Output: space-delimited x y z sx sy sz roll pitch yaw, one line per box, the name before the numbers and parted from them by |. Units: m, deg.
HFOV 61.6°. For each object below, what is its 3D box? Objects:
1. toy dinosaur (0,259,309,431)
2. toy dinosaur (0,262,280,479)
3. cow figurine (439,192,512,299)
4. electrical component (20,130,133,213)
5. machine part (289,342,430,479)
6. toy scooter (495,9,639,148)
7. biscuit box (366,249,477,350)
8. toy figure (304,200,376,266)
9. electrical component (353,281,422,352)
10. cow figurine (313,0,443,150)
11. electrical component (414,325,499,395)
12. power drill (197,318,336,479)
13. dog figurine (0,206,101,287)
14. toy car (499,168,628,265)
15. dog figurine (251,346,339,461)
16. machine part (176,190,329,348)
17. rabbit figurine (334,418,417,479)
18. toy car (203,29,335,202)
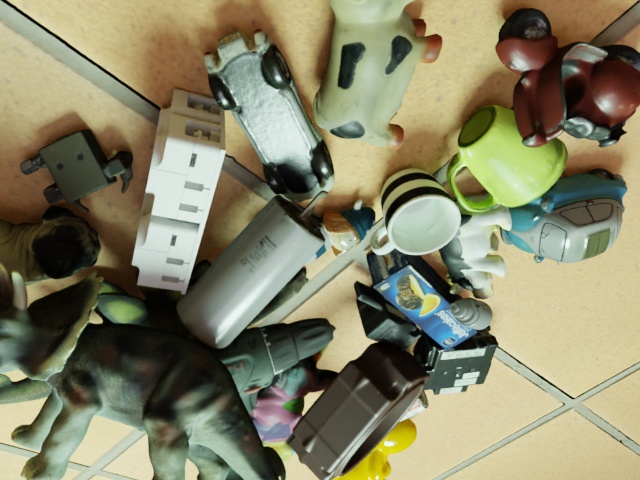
toy dinosaur | -0.231 0.131 0.684 0.471 0.105 0.198 -26 116 -10
toy dinosaur | -0.174 0.154 0.541 0.405 0.131 0.192 21 85 -13
cow figurine | 0.193 0.018 0.713 0.098 0.068 0.167 -7 128 1
electrical component | -0.251 -0.072 0.568 0.102 0.045 0.078 -28 101 9
machine part | 0.065 0.251 0.798 0.201 0.087 0.201 -51 154 7
toy scooter | 0.254 -0.144 0.547 0.184 0.135 0.075 15 165 -19
biscuit box | 0.148 0.080 0.760 0.059 0.063 0.202 -35 127 20
toy figure | -0.001 -0.002 0.668 0.154 0.058 0.064 -16 169 0
electrical component | 0.083 0.103 0.759 0.119 0.075 0.048 26 121 -34
cow figurine | 0.043 -0.185 0.504 0.127 0.086 0.194 2 131 -21
electrical component | 0.214 0.195 0.874 0.115 0.058 0.134 -1 130 -8
power drill | -0.085 0.207 0.662 0.232 0.086 0.207 -9 115 -16
dog figurine | -0.362 -0.008 0.584 0.190 0.121 0.172 -33 107 -20
toy car | 0.320 -0.020 0.683 0.162 0.103 0.109 -10 132 0
dog figurine | -0.049 0.249 0.839 0.219 0.109 0.191 -36 126 16
machine part | -0.076 0.036 0.592 0.243 0.079 0.079 -46 125 10
rabbit figurine | 0.096 0.382 0.994 0.173 0.122 0.162 -42 117 6
toy car | -0.046 -0.121 0.557 0.074 0.056 0.201 -19 130 14
